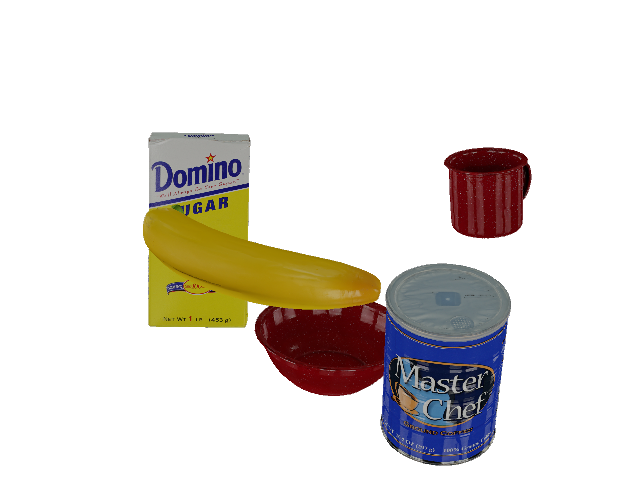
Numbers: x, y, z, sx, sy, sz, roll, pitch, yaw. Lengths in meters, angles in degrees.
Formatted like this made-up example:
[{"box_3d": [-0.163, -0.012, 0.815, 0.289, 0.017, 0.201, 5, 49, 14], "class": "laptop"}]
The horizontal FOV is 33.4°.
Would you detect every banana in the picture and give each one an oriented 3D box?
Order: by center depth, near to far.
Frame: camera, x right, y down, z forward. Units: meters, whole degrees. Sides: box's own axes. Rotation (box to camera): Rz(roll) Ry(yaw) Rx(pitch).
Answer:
[{"box_3d": [-0.055, 0.009, 0.695, 0.198, 0.037, 0.069, 22, 37, 37], "class": "banana"}]

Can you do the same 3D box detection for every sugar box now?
[{"box_3d": [-0.112, -0.009, 0.982, 0.093, 0.176, 0.048, 0, 14, -5], "class": "sugar box"}]

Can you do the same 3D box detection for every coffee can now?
[{"box_3d": [0.104, 0.105, 0.911, 0.103, 0.140, 0.103, 0, 32, 0], "class": "coffee can"}]

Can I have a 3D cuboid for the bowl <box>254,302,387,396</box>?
[{"box_3d": [0.011, 0.115, 1.117, 0.162, 0.055, 0.162, 3, 25, -1], "class": "bowl"}]

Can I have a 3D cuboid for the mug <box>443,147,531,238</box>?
[{"box_3d": [0.198, -0.057, 1.221, 0.117, 0.081, 0.093, -22, 27, -35], "class": "mug"}]
